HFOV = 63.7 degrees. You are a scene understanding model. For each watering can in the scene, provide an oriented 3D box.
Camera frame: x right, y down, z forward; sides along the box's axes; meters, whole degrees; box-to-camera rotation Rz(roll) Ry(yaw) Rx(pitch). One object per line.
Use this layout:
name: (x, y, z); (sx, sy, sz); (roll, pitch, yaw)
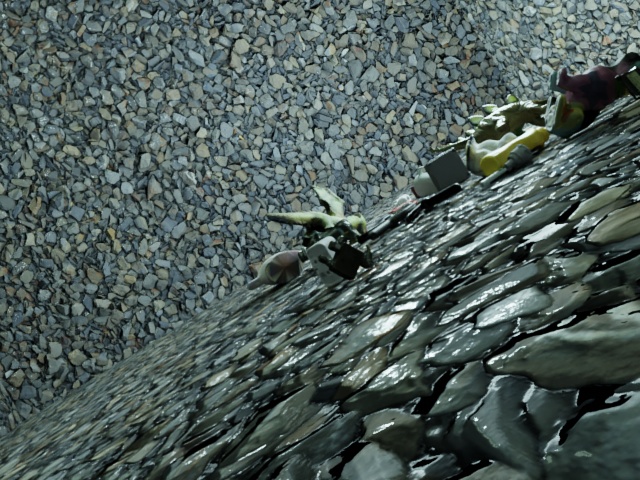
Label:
watering can: (-0.110, 0.080, 1.869); (0.351, 0.104, 0.222); (-32, 3, -21)

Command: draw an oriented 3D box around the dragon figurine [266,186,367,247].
dragon figurine: (0.005, -0.087, 1.728); (0.120, 0.407, 0.249); (-48, 31, 34)

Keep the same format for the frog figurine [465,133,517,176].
frog figurine: (0.481, -0.231, 1.402); (0.160, 0.122, 0.138); (8, 8, 21)
